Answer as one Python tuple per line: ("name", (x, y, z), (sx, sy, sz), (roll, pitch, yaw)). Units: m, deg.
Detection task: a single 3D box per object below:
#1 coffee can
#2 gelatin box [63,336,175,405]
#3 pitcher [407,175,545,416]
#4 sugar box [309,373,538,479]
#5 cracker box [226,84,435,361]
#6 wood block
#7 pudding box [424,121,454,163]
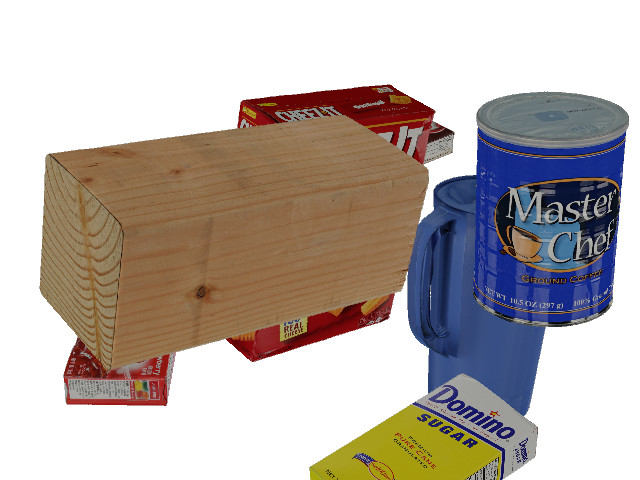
("coffee can", (0.161, -0.024, 0.761), (0.103, 0.140, 0.103), (-2, 25, 1))
("gelatin box", (-0.146, 0.085, 0.794), (0.073, 0.030, 0.089), (1, 30, -2))
("pitcher", (0.163, 0.064, 1.081), (0.149, 0.243, 0.145), (6, 21, 7))
("sugar box", (0.088, 0.185, 0.892), (0.176, 0.048, 0.093), (-29, 44, -27))
("cracker box", (0.002, -0.017, 0.914), (0.163, 0.214, 0.072), (-13, 35, -38))
("wood block", (-0.047, -0.007, 0.624), (0.205, 0.091, 0.090), (-12, 36, -36))
("pudding box", (0.112, -0.135, 1.460), (0.113, 0.039, 0.090), (-25, 39, -30))
